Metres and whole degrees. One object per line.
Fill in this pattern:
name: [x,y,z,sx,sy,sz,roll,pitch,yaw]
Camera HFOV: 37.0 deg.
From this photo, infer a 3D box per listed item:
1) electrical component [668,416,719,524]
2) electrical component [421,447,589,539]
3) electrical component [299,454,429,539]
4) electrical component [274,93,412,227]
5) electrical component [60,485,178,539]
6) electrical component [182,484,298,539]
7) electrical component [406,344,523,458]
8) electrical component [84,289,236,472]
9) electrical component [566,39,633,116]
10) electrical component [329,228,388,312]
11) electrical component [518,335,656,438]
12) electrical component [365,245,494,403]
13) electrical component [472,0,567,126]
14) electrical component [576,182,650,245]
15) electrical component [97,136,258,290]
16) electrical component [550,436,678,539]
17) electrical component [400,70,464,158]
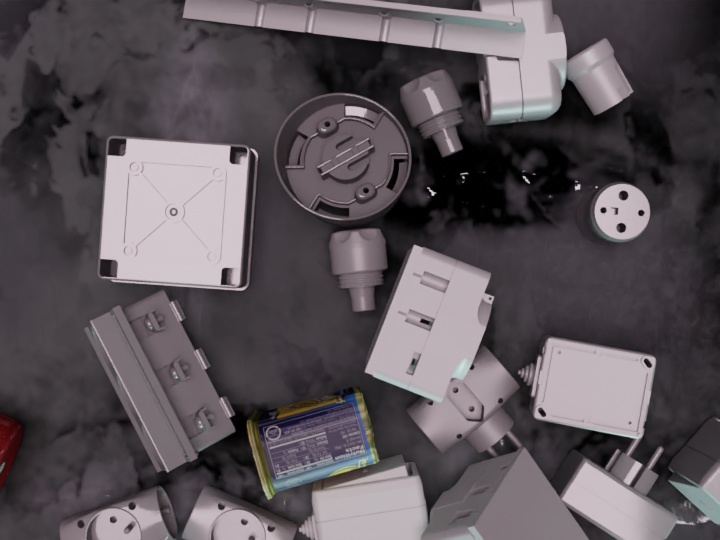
electrical component: [0.275,0.155,0.787,0.062,0.096,0.061,42,89,0]
electrical component: [0.119,0.219,0.776,0.062,0.089,0.150,-27,102,43]
electrical component: [0.001,0.177,0.802,0.096,0.062,0.061,-9,90,0]
electrical component: [-0.011,-0.080,0.800,0.099,0.064,0.099,-1,81,3]
electrical component: [-0.175,0.212,0.810,0.077,0.044,0.079,-19,90,0]
electrical component: [-0.097,0.213,0.810,0.077,0.044,0.079,24,89,0]
electrical component: [0.089,0.111,0.812,0.077,0.043,0.079,-41,90,-1]
electrical component: [-0.147,0.081,0.800,0.063,0.079,0.121,-27,90,-22]
electrical component: [0.181,-0.146,0.817,0.040,0.040,0.046,-32,95,-1]
electrical component: [0.000,0.000,0.813,0.043,0.043,0.062,-6,91,0]
electrical component: [0.166,0.085,0.808,0.096,0.061,0.061,10,89,6]
electrical component: [0.049,0.037,0.759,0.062,0.150,0.089,21,90,1]
electrical component: [0.120,-0.160,0.809,0.059,0.054,0.095,-6,90,0]
electrical component: [0.190,-0.042,0.808,0.045,0.055,0.045,0,90,0]
electrical component: [-0.135,-0.042,0.806,0.109,0.056,0.108,4,90,0]
electrical component: [0.200,0.160,0.811,0.083,0.047,0.075,33,89,0]
electrical component: [0.058,-0.117,0.814,0.043,0.043,0.062,-23,91,-1]
